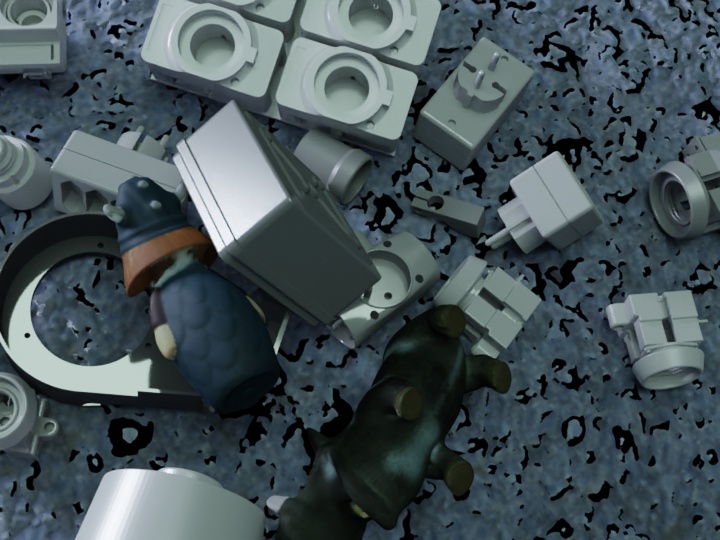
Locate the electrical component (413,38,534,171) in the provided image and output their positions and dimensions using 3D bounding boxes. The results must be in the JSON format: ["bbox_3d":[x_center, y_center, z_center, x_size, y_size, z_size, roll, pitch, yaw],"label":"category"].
[{"bbox_3d":[0.085,-0.128,0.768,0.047,0.075,0.083,36,70,7],"label":"electrical component"}]

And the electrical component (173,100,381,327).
[{"bbox_3d":[-0.052,-0.034,0.673,0.056,0.109,0.108,-39,49,9],"label":"electrical component"}]

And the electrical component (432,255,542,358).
[{"bbox_3d":[0.083,0.023,0.727,0.055,0.048,0.066,39,70,1],"label":"electrical component"}]

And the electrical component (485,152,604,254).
[{"bbox_3d":[0.122,-0.037,0.748,0.077,0.066,0.047,-33,74,13],"label":"electrical component"}]

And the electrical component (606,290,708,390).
[{"bbox_3d":[0.206,0.048,0.731,0.066,0.048,0.055,-4,62,-8],"label":"electrical component"}]

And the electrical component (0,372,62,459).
[{"bbox_3d":[-0.220,0.090,0.660,0.066,0.055,0.048,7,68,-4],"label":"electrical component"}]

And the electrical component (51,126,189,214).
[{"bbox_3d":[-0.155,-0.068,0.734,0.083,0.047,0.075,20,56,1],"label":"electrical component"}]

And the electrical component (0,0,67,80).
[{"bbox_3d":[-0.269,-0.168,0.749,0.121,0.063,0.078,-3,69,-8],"label":"electrical component"}]

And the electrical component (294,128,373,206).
[{"bbox_3d":[-0.020,-0.074,0.755,0.046,0.040,0.040,33,69,12],"label":"electrical component"}]

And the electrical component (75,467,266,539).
[{"bbox_3d":[-0.107,0.150,0.625,0.108,0.108,0.060,14,62,-1],"label":"electrical component"}]

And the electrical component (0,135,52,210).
[{"bbox_3d":[-0.234,-0.069,0.711,0.040,0.078,0.040,-2,72,8],"label":"electrical component"}]

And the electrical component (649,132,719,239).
[{"bbox_3d":[0.246,-0.055,0.769,0.057,0.058,0.078,-17,72,-15],"label":"electrical component"}]

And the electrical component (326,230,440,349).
[{"bbox_3d":[0.000,0.000,0.726,0.077,0.044,0.079,-38,77,-18],"label":"electrical component"}]

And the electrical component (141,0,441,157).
[{"bbox_3d":[-0.047,-0.163,0.760,0.186,0.060,0.105,18,85,0],"label":"electrical component"}]
